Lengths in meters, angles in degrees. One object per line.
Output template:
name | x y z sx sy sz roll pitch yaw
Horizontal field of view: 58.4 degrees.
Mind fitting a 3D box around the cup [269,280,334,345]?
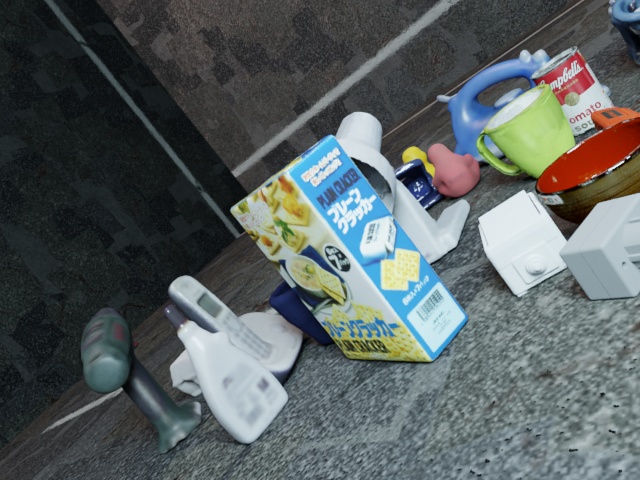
cup | -0.001 0.086 0.718 0.092 0.095 0.117 -39 9 -6

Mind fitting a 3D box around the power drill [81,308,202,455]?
power drill | -0.265 0.196 0.827 0.076 0.208 0.229 -39 9 -10

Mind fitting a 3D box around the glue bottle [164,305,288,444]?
glue bottle | -0.113 0.139 0.635 0.078 0.173 0.037 -45 12 -37

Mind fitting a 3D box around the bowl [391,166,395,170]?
bowl | 0.102 -0.075 1.182 0.167 0.075 0.167 -37 9 7

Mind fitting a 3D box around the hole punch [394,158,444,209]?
hole punch | 0.148 -0.087 1.010 0.108 0.091 0.101 -37 9 7

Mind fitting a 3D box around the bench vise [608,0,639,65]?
bench vise | 0.431 -0.344 0.786 0.121 0.220 0.207 -39 9 -7

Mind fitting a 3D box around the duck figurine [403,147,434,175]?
duck figurine | 0.194 -0.141 1.120 0.077 0.086 0.105 -34 10 24

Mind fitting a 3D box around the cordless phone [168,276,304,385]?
cordless phone | -0.110 0.105 0.753 0.094 0.185 0.147 -35 10 15

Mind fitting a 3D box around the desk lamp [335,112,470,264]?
desk lamp | 0.080 -0.058 0.744 0.117 0.213 0.203 -31 11 34

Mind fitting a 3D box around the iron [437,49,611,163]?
iron | 0.314 -0.232 0.932 0.257 0.141 0.119 -28 14 47

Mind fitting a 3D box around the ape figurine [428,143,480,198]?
ape figurine | 0.209 -0.117 0.923 0.077 0.092 0.076 -33 10 25

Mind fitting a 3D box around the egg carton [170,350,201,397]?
egg carton | -0.173 0.193 0.930 0.150 0.069 0.107 -31 12 38
